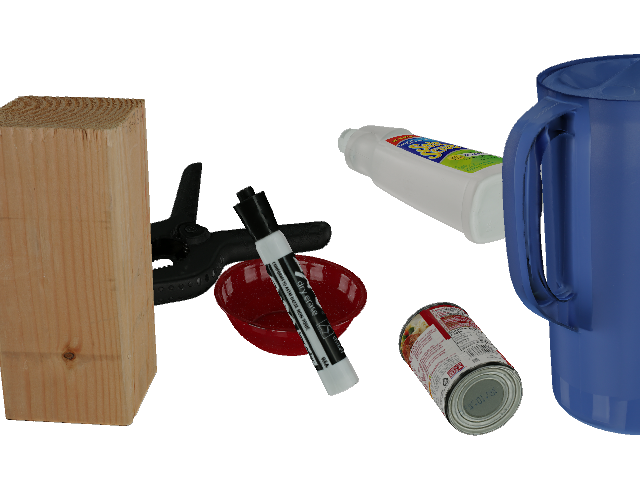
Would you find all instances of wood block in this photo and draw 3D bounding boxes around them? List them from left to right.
[{"bbox_3d":[-0.168,0.012,0.726,0.091,0.206,0.090,2,20,4],"label":"wood block"}]

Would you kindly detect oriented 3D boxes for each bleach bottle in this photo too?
[{"bbox_3d":[0.100,-0.069,1.069,0.102,0.068,0.251,-14,26,-35],"label":"bleach bottle"}]

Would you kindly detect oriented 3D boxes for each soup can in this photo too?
[{"bbox_3d":[0.114,0.103,0.873,0.068,0.068,0.102,0,25,-19],"label":"soup can"}]

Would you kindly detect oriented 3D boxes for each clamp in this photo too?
[{"bbox_3d":[-0.116,-0.002,0.924,0.165,0.036,0.209,30,42,32],"label":"clamp"}]

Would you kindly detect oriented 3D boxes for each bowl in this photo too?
[{"bbox_3d":[-0.033,0.075,1.135,0.162,0.055,0.162,2,28,-1],"label":"bowl"}]

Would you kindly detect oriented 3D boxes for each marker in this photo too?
[{"bbox_3d":[-0.014,0.026,0.577,0.020,0.121,0.020,-27,1,0],"label":"marker"}]

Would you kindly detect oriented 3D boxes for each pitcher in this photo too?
[{"bbox_3d":[0.201,0.004,0.708,0.149,0.243,0.145,2,21,15],"label":"pitcher"}]
